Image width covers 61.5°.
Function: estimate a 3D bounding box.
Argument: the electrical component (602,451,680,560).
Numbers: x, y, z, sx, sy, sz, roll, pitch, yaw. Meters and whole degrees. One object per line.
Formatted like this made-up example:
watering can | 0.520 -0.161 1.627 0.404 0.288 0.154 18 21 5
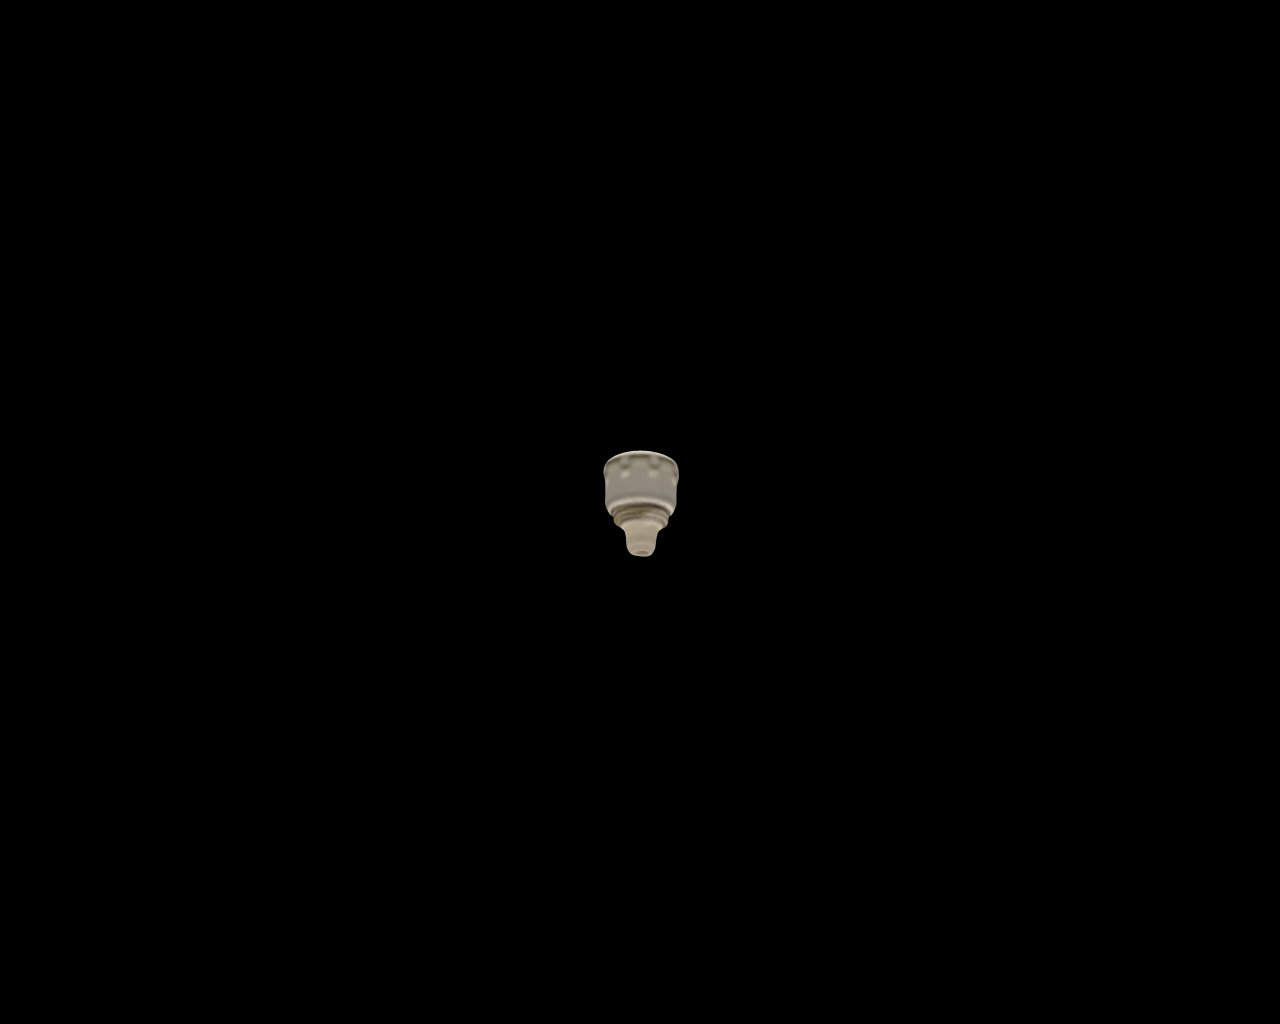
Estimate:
electrical component | 0.001 -0.003 0.650 0.048 0.062 0.048 0 -22 0
